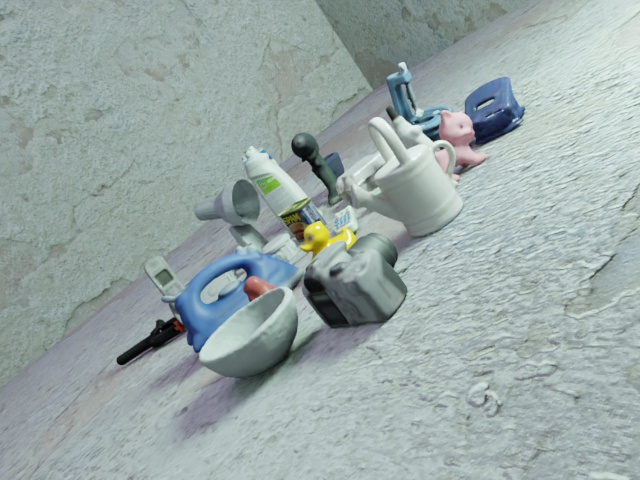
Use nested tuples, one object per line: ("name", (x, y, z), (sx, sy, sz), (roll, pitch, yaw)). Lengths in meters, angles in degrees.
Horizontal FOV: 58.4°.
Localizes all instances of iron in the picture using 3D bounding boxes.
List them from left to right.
("iron", (-0.164, 0.090, 1.081), (0.259, 0.141, 0.118), (-40, 14, -18))

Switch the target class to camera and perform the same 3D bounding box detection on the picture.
("camera", (0.055, 0.041, 0.797), (0.137, 0.101, 0.142), (-45, 16, -33))

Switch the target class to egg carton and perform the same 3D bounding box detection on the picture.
("egg carton", (0.111, -0.154, 1.393), (0.150, 0.069, 0.107), (-41, 14, -20))

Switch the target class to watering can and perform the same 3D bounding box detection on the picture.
("watering can", (0.129, -0.104, 0.904), (0.173, 0.194, 0.100), (-41, 15, -21))

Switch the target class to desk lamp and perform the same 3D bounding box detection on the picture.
("desk lamp", (-0.231, -0.041, 1.545), (0.202, 0.214, 0.118), (-26, 17, 35))

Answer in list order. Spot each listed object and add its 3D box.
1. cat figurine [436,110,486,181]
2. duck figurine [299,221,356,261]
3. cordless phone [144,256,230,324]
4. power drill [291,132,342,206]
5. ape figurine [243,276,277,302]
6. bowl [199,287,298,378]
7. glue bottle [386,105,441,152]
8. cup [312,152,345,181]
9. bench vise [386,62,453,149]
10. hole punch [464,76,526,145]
("cat figurine", (0.240, -0.179, 1.052), (0.128, 0.118, 0.067), (-39, 14, -11))
("duck figurine", (0.010, 0.004, 1.067), (0.104, 0.086, 0.077), (-38, 14, -8))
("cordless phone", (-0.300, 0.095, 1.312), (0.148, 0.185, 0.094), (-39, 14, -12))
("power drill", (-0.002, -0.199, 1.525), (0.075, 0.208, 0.229), (-35, 14, 6))
("ape figurine", (-0.096, 0.101, 0.982), (0.076, 0.092, 0.078), (-30, 15, 22))
("bowl", (-0.091, 0.149, 0.846), (0.167, 0.075, 0.167), (-34, 14, 10))
("glue bottle", (0.179, -0.186, 1.104), (0.078, 0.173, 0.037), (-25, 17, 38))
("cup", (0.036, -0.189, 1.645), (0.091, 0.095, 0.118), (-33, 14, 12))
("bench vise", (0.183, -0.252, 1.220), (0.207, 0.220, 0.122), (-28, 16, 31))
("hole punch", (0.339, -0.257, 1.129), (0.108, 0.091, 0.101), (-24, 18, 40))
